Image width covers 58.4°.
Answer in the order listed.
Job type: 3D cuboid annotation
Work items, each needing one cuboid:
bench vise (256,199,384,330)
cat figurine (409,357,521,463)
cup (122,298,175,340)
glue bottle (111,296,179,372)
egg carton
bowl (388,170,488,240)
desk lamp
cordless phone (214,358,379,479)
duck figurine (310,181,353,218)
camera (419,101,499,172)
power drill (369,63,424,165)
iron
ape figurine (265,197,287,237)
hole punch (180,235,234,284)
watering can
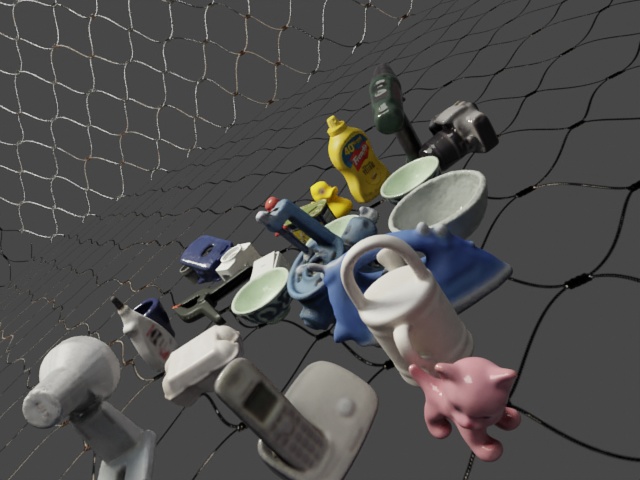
[{"bbox_3d":[0.000,0.005,0.914,0.121,0.220,0.208,-12,32,43],"label":"bench vise"},{"bbox_3d":[0.140,0.152,0.567,0.067,0.118,0.127,-46,25,-24],"label":"cat figurine"},{"bbox_3d":[-0.351,0.190,1.194,0.091,0.095,0.117,-28,24,16],"label":"cup"},{"bbox_3d":[-0.350,0.175,1.119,0.037,0.173,0.078,-26,25,21],"label":"glue bottle"},{"bbox_3d":[-0.197,0.212,0.973,0.150,0.069,0.107,-34,23,3],"label":"egg carton"},{"bbox_3d":[0.197,-0.035,0.909,0.167,0.075,0.167,-29,24,14],"label":"bowl"},{"bbox_3d":[-0.354,0.272,0.884,0.118,0.214,0.203,-35,23,1],"label":"desk lamp"},{"bbox_3d":[-0.026,0.181,0.652,0.093,0.185,0.148,-12,32,43],"label":"cordless phone"},{"bbox_3d":[0.011,-0.088,1.253,0.104,0.086,0.078,-9,34,46],"label":"duck figurine"},{"bbox_3d":[0.252,-0.203,1.129,0.137,0.101,0.143,-38,23,-6],"label":"camera"},{"bbox_3d":[0.167,-0.250,1.196,0.075,0.209,0.229,-25,25,21],"label":"power drill"},{"bbox_3d":[0.115,0.042,0.786,0.258,0.142,0.118,-26,25,20],"label":"iron"},{"bbox_3d":[-0.094,-0.060,1.334,0.076,0.092,0.077,-36,23,-3],"label":"ape figurine"},{"bbox_3d":[-0.259,0.040,1.366,0.100,0.091,0.109,-12,32,43],"label":"hole punch"},{"bbox_3d":[0.094,0.072,0.686,0.101,0.194,0.172,-36,23,-2],"label":"watering can"}]
